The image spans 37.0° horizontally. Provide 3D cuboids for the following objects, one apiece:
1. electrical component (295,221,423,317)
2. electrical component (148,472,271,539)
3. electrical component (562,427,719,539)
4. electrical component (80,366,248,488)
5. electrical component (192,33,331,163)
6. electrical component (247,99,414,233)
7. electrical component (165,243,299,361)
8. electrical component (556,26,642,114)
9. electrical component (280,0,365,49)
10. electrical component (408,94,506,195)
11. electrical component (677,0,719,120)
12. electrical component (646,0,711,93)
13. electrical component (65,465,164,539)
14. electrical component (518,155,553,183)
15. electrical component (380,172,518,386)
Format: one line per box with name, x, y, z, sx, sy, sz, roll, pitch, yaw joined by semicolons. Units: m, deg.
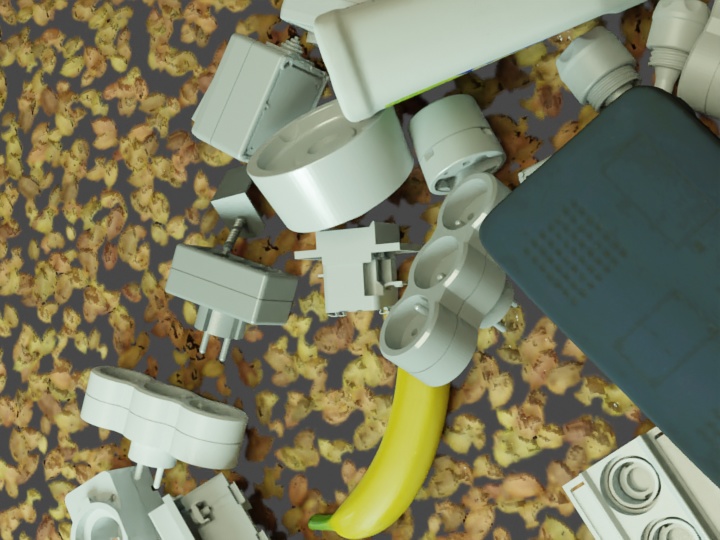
electrical component;0.000;0.000;0.750;0.081;0.042;0.063;-4;87;27
electrical component;-0.090;0.211;0.766;0.063;0.078;0.121;-31;71;-9
electrical component;0.189;0.158;0.634;0.079;0.063;0.121;-38;71;20
electrical component;-0.153;0.127;0.813;0.138;0.052;0.073;16;93;27
electrical component;-0.072;-0.128;0.782;0.061;0.062;0.096;29;99;30
electrical component;-0.015;-0.068;0.730;0.108;0.108;0.060;-17;117;25
electrical component;-0.100;0.029;0.796;0.083;0.047;0.075;18;95;26
electrical component;0.157;-0.119;0.679;0.043;0.043;0.062;-40;72;19
electrical component;0.002;-0.180;0.750;0.096;0.062;0.061;20;96;26
electrical component;0.063;-0.084;0.718;0.055;0.055;0.047;-30;71;22
electrical component;0.250;-0.148;0.628;0.074;0.052;0.138;28;99;25
electrical component;0.194;-0.136;0.666;0.035;0.035;0.061;16;96;27
electrical component;-0.181;0.201;0.821;0.050;0.056;0.089;-33;73;21
electrical component;0.147;-0.044;0.668;0.096;0.061;0.061;-27;75;23
electrical component;0.074;0.013;0.699;0.052;0.074;0.138;4;63;57
